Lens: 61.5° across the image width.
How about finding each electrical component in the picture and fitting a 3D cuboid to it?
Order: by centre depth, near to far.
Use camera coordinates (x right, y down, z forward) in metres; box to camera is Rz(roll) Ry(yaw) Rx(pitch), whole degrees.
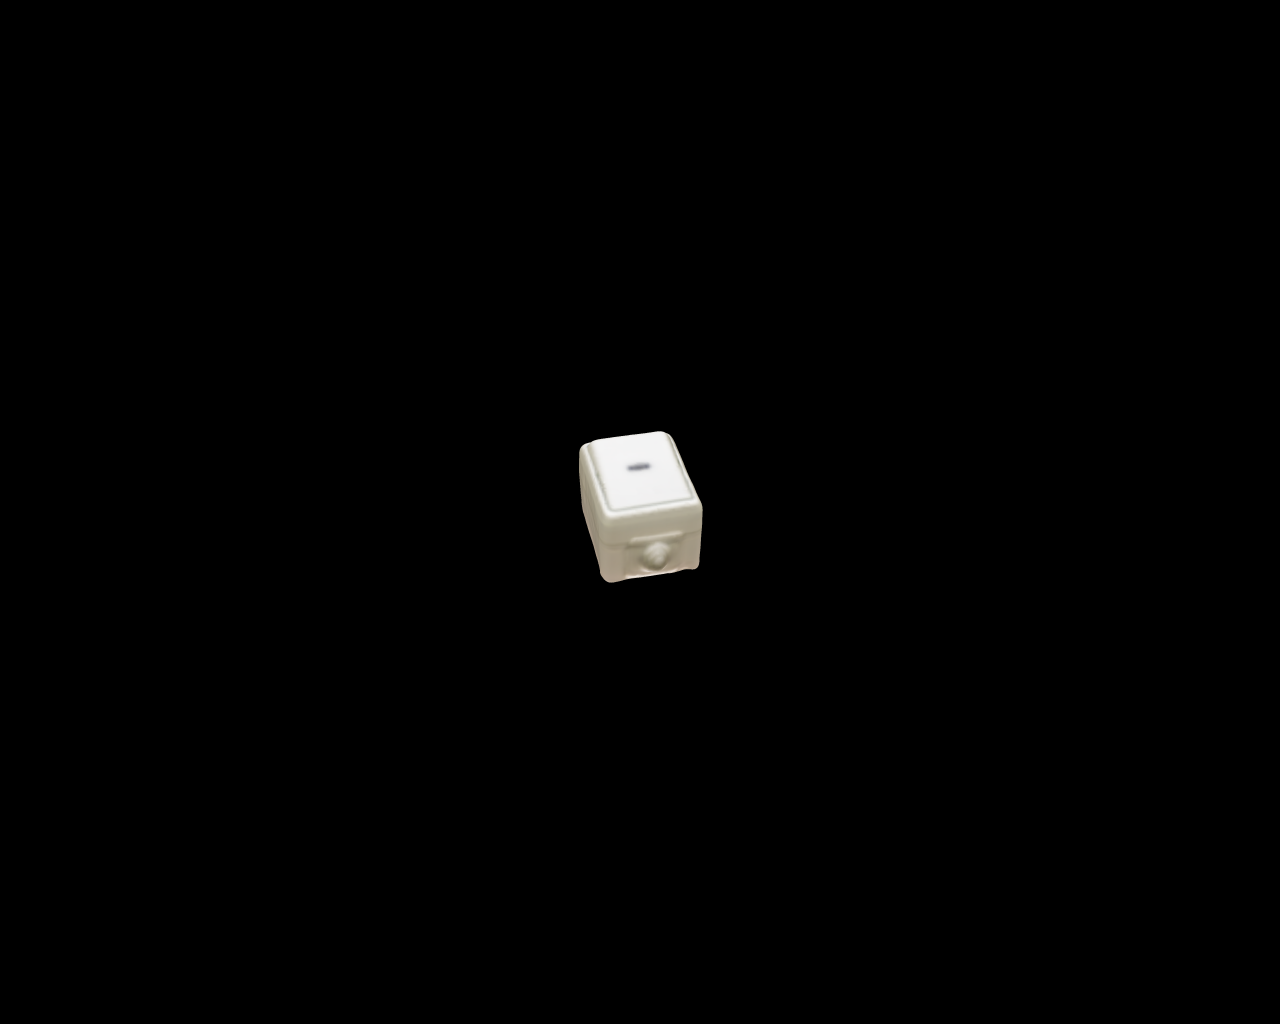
[{"bbox_3d":[0.001,-0.003,0.650,0.062,0.061,0.096,-8,40,-10],"label":"electrical component"}]
